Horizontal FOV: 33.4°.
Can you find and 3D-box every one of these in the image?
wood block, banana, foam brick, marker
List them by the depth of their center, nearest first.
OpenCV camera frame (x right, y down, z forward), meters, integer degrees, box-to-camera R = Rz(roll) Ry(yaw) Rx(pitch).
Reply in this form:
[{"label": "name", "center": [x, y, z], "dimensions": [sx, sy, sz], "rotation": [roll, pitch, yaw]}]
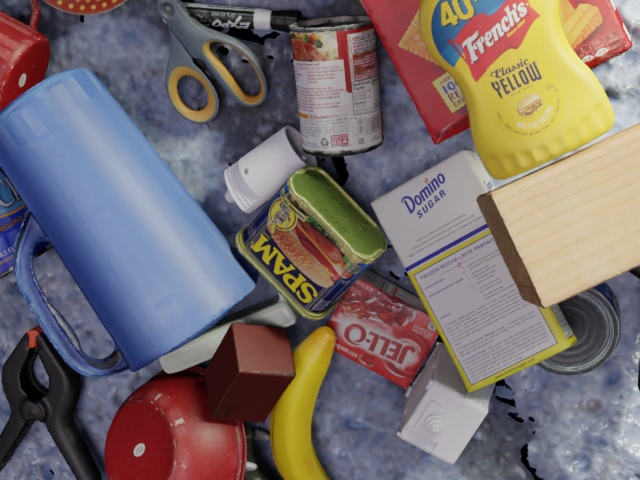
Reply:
[{"label": "wood block", "center": [0.229, -0.036, 0.773], "dimensions": [0.206, 0.091, 0.090], "rotation": [-25, 90, 2]}, {"label": "marker", "center": [-0.070, -0.184, 0.879], "dimensions": [0.121, 0.020, 0.020], "rotation": [7, 109, 12]}, {"label": "foam brick", "center": [-0.061, 0.114, 0.914], "dimensions": [0.052, 0.051, 0.078], "rotation": [9, 137, -24]}, {"label": "banana", "center": [-0.012, 0.164, 0.952], "dimensions": [0.069, 0.037, 0.198], "rotation": [-14, 120, -12]}]

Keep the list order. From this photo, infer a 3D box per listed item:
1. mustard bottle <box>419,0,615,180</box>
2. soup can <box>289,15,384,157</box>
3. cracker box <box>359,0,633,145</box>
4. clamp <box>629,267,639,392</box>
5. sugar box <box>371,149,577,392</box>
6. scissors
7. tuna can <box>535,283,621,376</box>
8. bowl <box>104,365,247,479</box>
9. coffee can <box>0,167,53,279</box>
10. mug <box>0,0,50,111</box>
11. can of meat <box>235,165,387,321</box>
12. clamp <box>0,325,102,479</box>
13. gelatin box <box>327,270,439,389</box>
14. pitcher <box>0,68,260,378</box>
[{"label": "mustard bottle", "center": [0.123, -0.145, 0.744], "dimensions": [0.096, 0.058, 0.191], "rotation": [-25, 98, 19]}, {"label": "soup can", "center": [0.014, -0.123, 0.850], "dimensions": [0.068, 0.068, 0.102], "rotation": [-1, 109, 14]}, {"label": "cracker box", "center": [0.114, -0.203, 0.799], "dimensions": [0.164, 0.072, 0.213], "rotation": [-25, 99, 19]}, {"label": "clamp", "center": [0.280, 0.021, 0.845], "dimensions": [0.165, 0.036, 0.210], "rotation": [-37, 94, 13]}, {"label": "sugar box", "center": [0.123, 0.025, 0.861], "dimensions": [0.093, 0.048, 0.176], "rotation": [-29, 79, 21]}, {"label": "scissors", "center": [-0.130, -0.174, 0.877], "dimensions": [0.201, 0.016, 0.096], "rotation": [41, 120, -14]}, {"label": "tuna can", "center": [0.205, 0.068, 0.883], "dimensions": [0.086, 0.033, 0.086], "rotation": [4, 108, 13]}, {"label": "bowl", "center": [-0.142, 0.190, 0.953], "dimensions": [0.162, 0.055, 0.162], "rotation": [-9, 76, 37]}, {"label": "coffee can", "center": [-0.309, -0.034, 0.941], "dimensions": [0.103, 0.102, 0.140], "rotation": [-25, 100, 20]}, {"label": "mug", "center": [-0.277, -0.165, 0.901], "dimensions": [0.081, 0.093, 0.117], "rotation": [28, 92, 3]}, {"label": "can of meat", "center": [-0.006, 0.001, 0.877], "dimensions": [0.102, 0.057, 0.084], "rotation": [46, 127, 4]}, {"label": "clamp", "center": [-0.278, 0.165, 1.031], "dimensions": [0.120, 0.039, 0.171], "rotation": [-4, 100, 10]}, {"label": "gelatin box", "center": [0.055, 0.077, 0.924], "dimensions": [0.089, 0.030, 0.073], "rotation": [29, 112, 4]}, {"label": "pitcher", "center": [-0.179, -0.013, 0.899], "dimensions": [0.145, 0.149, 0.243], "rotation": [-34, 94, 35]}]
